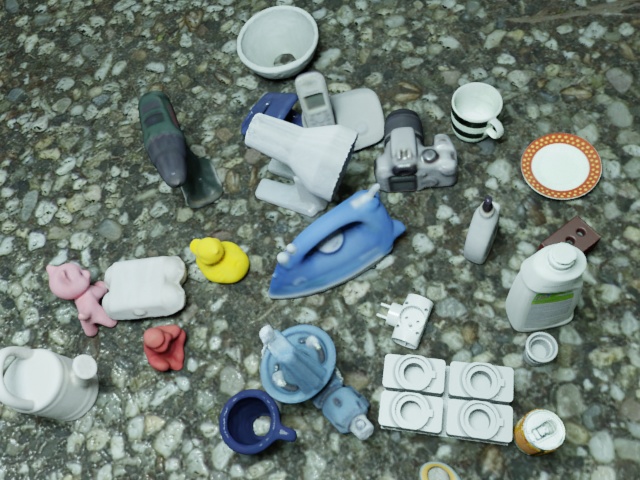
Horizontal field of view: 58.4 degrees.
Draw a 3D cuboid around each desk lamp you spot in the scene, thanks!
[{"bbox_3d":[-0.031,-0.124,0.959,0.202,0.214,0.118,18,72,18],"label":"desk lamp"}]

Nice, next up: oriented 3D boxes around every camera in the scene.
[{"bbox_3d":[0.164,-0.166,1.002,0.143,0.101,0.137,-4,66,9],"label":"camera"}]

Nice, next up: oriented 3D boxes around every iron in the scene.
[{"bbox_3d":[0.009,0.003,0.937,0.258,0.142,0.118,-34,65,-5],"label":"iron"}]

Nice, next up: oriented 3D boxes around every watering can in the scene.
[{"bbox_3d":[-0.436,0.219,0.900,0.173,0.194,0.100,-34,65,-5],"label":"watering can"}]

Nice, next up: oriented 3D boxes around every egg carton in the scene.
[{"bbox_3d":[-0.306,0.085,1.001,0.150,0.069,0.107,-8,66,7],"label":"egg carton"}]

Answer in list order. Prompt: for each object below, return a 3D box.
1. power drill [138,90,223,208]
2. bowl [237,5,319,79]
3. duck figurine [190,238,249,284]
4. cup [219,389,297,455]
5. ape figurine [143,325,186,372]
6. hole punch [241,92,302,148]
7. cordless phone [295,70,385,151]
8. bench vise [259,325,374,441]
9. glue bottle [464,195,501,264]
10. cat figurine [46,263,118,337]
[{"bbox_3d":[-0.247,-0.145,1.012,0.075,0.209,0.229,-27,65,-1],"label":"power drill"},{"bbox_3d":[-0.079,-0.385,1.156,0.167,0.075,0.167,-4,67,9],"label":"bowl"},{"bbox_3d":[-0.178,0.028,0.992,0.104,0.086,0.077,20,72,18],"label":"duck figurine"},{"bbox_3d":[-0.082,0.281,0.861,0.117,0.095,0.092,12,70,16],"label":"cup"},{"bbox_3d":[-0.261,0.171,0.944,0.076,0.092,0.078,36,78,22],"label":"ape figurine"},{"bbox_3d":[-0.094,-0.227,1.083,0.101,0.091,0.109,25,74,20],"label":"hole punch"},{"bbox_3d":[0.034,-0.235,1.010,0.147,0.185,0.094,-18,65,3],"label":"cordless phone"},{"bbox_3d":[-0.004,0.187,0.817,0.207,0.220,0.121,22,73,19],"label":"bench vise"},{"bbox_3d":[0.254,-0.026,0.885,0.037,0.173,0.078,23,73,19],"label":"glue bottle"},{"bbox_3d":[-0.420,0.094,0.993,0.067,0.118,0.127,-31,65,-3],"label":"cat figurine"}]
